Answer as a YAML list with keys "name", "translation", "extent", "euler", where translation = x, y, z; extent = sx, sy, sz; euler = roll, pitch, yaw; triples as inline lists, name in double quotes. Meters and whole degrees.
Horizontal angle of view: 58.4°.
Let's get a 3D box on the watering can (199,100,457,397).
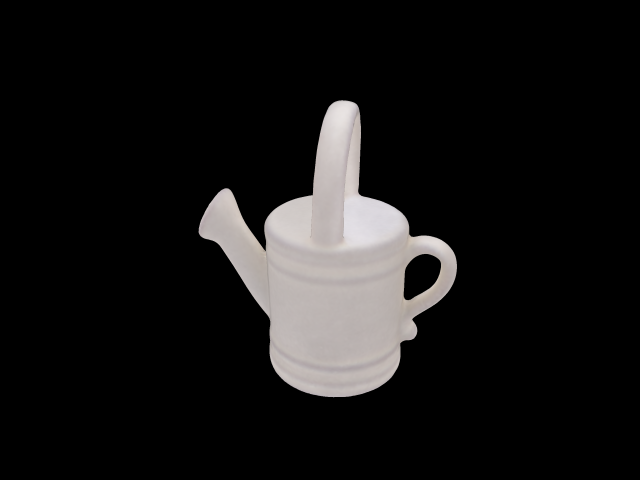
- name: "watering can"
  translation: [0.003, 0.002, 0.398]
  extent: [0.173, 0.194, 0.100]
  euler: [-4, 26, -8]
